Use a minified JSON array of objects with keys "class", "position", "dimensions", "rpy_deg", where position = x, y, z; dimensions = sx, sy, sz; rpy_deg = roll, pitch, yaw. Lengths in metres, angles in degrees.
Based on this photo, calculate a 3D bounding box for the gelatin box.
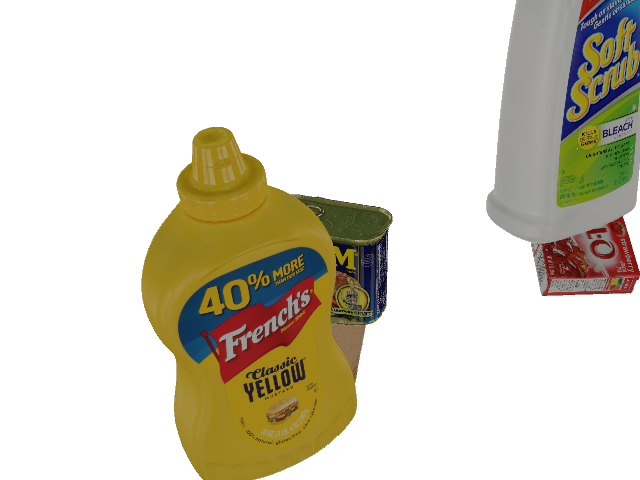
[{"class":"gelatin box","position":[0.208,0.000,0.855],"dimensions":[0.073,0.089,0.030],"rpy_deg":[-1,-37,-2]}]

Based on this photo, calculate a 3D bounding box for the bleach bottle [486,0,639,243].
[{"class":"bleach bottle","position":[0.157,-0.129,0.666],"dimensions":[0.102,0.251,0.068],"rpy_deg":[-18,32,-24]}]

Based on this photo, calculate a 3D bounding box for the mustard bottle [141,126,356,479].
[{"class":"mustard bottle","position":[-0.037,0.030,0.527],"dimensions":[0.096,0.191,0.058],"rpy_deg":[-21,37,-17]}]

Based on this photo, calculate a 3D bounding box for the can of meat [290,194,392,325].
[{"class":"can of meat","position":[0.005,0.017,0.862],"dimensions":[0.102,0.084,0.057],"rpy_deg":[10,32,18]}]

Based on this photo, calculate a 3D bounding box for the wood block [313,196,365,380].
[{"class":"wood block","position":[-0.004,0.065,1.167],"dimensions":[0.090,0.206,0.090],"rpy_deg":[17,17,26]}]
